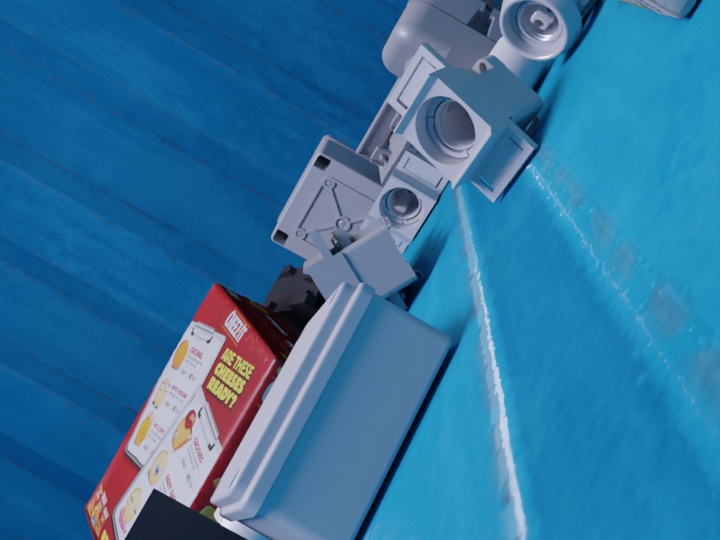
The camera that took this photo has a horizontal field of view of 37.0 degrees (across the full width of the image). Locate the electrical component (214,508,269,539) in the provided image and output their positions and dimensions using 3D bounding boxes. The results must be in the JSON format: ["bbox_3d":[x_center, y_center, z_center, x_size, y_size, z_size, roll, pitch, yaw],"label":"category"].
[{"bbox_3d":[-0.050,0.123,0.653,0.081,0.043,0.043,-60,4,-2],"label":"electrical component"}]

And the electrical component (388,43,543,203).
[{"bbox_3d":[0.060,-0.081,0.569,0.064,0.081,0.042,-32,-17,-44],"label":"electrical component"}]

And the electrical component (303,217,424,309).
[{"bbox_3d":[0.000,0.000,0.721,0.063,0.078,0.121,-32,4,-1],"label":"electrical component"}]

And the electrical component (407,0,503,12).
[{"bbox_3d":[0.091,-0.183,0.787,0.062,0.096,0.061,-16,35,40],"label":"electrical component"}]

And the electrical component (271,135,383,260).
[{"bbox_3d":[-0.013,-0.055,1.038,0.108,0.109,0.056,-58,7,26],"label":"electrical component"}]

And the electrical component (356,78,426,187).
[{"bbox_3d":[0.059,-0.128,0.951,0.063,0.079,0.121,-96,30,-44],"label":"electrical component"}]

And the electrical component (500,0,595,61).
[{"bbox_3d":[0.110,-0.152,0.616,0.055,0.048,0.066,-53,-1,-35],"label":"electrical component"}]

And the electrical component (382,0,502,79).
[{"bbox_3d":[0.067,-0.141,0.716,0.059,0.095,0.053,-62,4,-23],"label":"electrical component"}]

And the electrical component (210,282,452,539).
[{"bbox_3d":[-0.016,0.072,0.494,0.108,0.056,0.108,-61,4,-18],"label":"electrical component"}]

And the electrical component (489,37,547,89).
[{"bbox_3d":[0.086,-0.111,0.662,0.065,0.044,0.044,-56,2,-18],"label":"electrical component"}]

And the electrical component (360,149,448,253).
[{"bbox_3d":[0.039,-0.061,0.886,0.081,0.042,0.063,-58,3,28],"label":"electrical component"}]
